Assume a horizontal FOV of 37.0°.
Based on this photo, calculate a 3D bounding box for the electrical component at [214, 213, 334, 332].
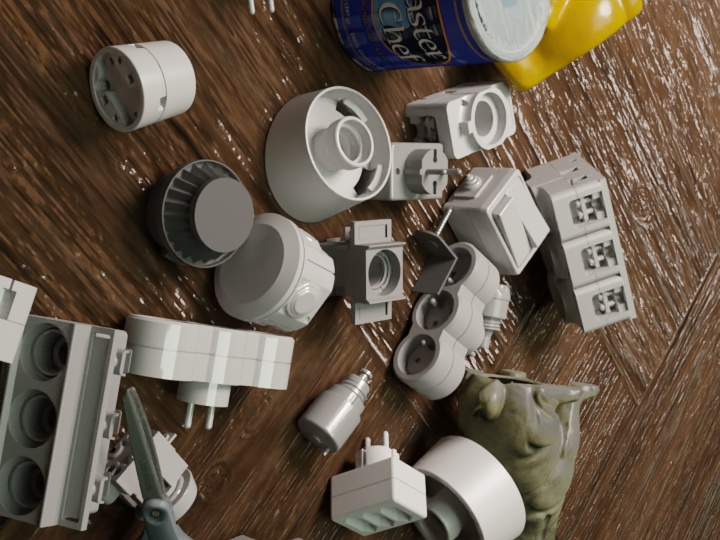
[{"bbox_3d":[-0.063,0.003,0.783,0.051,0.080,0.080,29,74,-49],"label":"electrical component"}]

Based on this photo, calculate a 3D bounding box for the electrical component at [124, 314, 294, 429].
[{"bbox_3d":[-0.109,0.076,0.762,0.138,0.052,0.073,12,86,-46],"label":"electrical component"}]

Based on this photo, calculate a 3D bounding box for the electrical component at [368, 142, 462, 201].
[{"bbox_3d":[0.048,-0.081,0.888,0.066,0.077,0.047,-6,98,-45],"label":"electrical component"}]

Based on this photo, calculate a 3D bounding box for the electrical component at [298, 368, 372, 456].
[{"bbox_3d":[-0.016,0.111,0.870,0.078,0.040,0.040,-50,127,-29],"label":"electrical component"}]

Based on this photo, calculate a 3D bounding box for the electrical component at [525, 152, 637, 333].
[{"bbox_3d":[0.210,-0.025,1.047,0.062,0.089,0.150,-19,113,0],"label":"electrical component"}]

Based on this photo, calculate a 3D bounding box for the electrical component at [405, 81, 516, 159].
[{"bbox_3d":[0.093,-0.132,0.943,0.089,0.056,0.050,-27,113,-41],"label":"electrical component"}]

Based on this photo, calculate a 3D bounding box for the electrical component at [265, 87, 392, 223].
[{"bbox_3d":[-0.025,-0.091,0.839,0.099,0.064,0.099,11,73,-42],"label":"electrical component"}]

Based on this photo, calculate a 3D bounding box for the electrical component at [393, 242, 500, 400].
[{"bbox_3d":[0.087,0.052,0.960,0.074,0.052,0.138,40,67,-41],"label":"electrical component"}]

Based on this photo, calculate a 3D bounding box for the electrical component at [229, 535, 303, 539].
[{"bbox_3d":[-0.082,0.226,0.798,0.081,0.064,0.042,-7,100,-45],"label":"electrical component"}]

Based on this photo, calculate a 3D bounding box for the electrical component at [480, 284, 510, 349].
[{"bbox_3d":[0.120,0.043,1.007,0.035,0.035,0.061,10,89,-46],"label":"electrical component"}]

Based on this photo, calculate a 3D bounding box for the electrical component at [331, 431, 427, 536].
[{"bbox_3d":[0.015,0.172,0.897,0.047,0.066,0.076,38,39,-41],"label":"electrical component"}]

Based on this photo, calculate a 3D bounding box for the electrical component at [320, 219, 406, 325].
[{"bbox_3d":[0.000,0.000,0.857,0.042,0.064,0.081,-6,98,-44],"label":"electrical component"}]

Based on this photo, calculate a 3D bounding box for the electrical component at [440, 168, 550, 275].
[{"bbox_3d":[0.124,-0.049,0.981,0.061,0.061,0.096,-51,127,-29],"label":"electrical component"}]

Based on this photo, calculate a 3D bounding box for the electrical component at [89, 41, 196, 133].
[{"bbox_3d":[-0.142,-0.122,0.706,0.047,0.055,0.055,-25,112,-45],"label":"electrical component"}]

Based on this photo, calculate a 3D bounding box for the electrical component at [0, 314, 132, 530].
[{"bbox_3d":[-0.187,0.093,0.674,0.063,0.079,0.121,16,82,-68],"label":"electrical component"}]

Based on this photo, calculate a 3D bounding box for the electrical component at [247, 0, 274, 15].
[{"bbox_3d":[-0.075,-0.221,0.767,0.083,0.047,0.075,-19,108,-43],"label":"electrical component"}]

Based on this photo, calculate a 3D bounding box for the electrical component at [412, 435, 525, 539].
[{"bbox_3d":[0.083,0.206,0.938,0.060,0.108,0.108,-32,116,-33],"label":"electrical component"}]

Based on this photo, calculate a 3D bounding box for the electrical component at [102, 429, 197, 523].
[{"bbox_3d":[-0.145,0.144,0.739,0.066,0.048,0.055,-51,120,-29],"label":"electrical component"}]

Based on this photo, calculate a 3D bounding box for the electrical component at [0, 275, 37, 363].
[{"bbox_3d":[-0.243,0.022,0.620,0.089,0.050,0.055,25,76,-44],"label":"electrical component"}]
